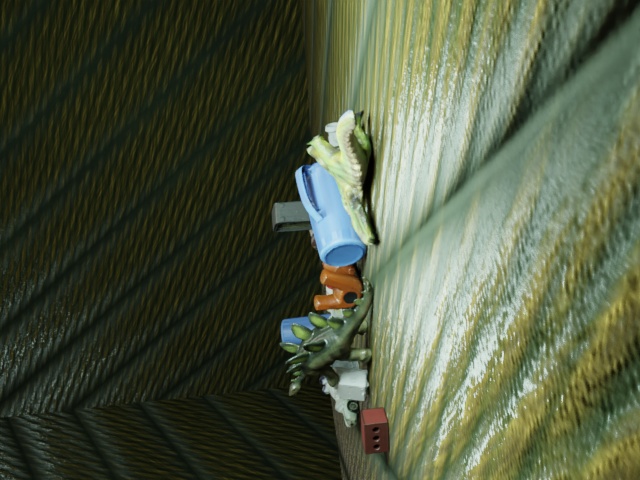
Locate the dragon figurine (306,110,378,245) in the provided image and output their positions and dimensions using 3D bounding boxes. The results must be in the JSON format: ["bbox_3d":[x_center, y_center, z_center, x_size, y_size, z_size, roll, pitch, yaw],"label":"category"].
[{"bbox_3d":[0.070,-0.107,0.985,0.412,0.122,0.242,-103,-9,-84],"label":"dragon figurine"}]

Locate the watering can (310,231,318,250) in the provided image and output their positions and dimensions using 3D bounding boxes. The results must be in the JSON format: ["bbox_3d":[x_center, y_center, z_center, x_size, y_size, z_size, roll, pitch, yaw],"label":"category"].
[{"bbox_3d":[0.006,-0.097,1.931,0.341,0.104,0.229,89,174,-64],"label":"watering can"}]

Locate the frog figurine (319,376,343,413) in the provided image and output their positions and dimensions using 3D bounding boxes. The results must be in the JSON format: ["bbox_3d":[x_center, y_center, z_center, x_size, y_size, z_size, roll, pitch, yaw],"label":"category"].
[{"bbox_3d":[0.086,0.556,1.872,0.161,0.124,0.134,35,132,37],"label":"frog figurine"}]
